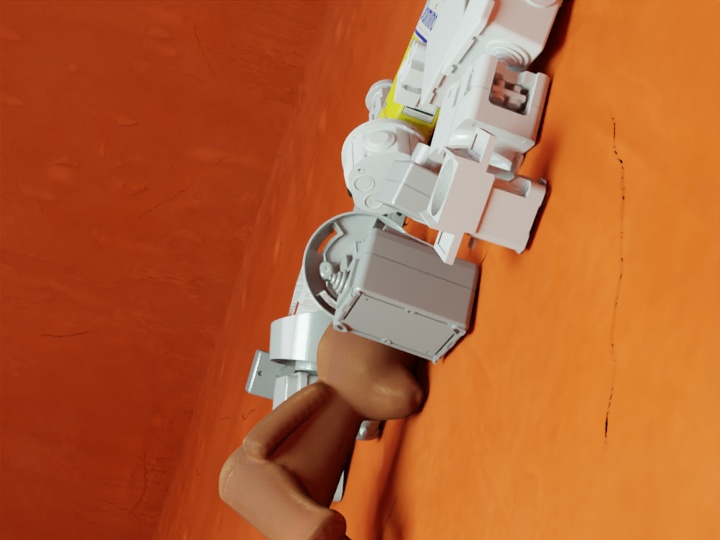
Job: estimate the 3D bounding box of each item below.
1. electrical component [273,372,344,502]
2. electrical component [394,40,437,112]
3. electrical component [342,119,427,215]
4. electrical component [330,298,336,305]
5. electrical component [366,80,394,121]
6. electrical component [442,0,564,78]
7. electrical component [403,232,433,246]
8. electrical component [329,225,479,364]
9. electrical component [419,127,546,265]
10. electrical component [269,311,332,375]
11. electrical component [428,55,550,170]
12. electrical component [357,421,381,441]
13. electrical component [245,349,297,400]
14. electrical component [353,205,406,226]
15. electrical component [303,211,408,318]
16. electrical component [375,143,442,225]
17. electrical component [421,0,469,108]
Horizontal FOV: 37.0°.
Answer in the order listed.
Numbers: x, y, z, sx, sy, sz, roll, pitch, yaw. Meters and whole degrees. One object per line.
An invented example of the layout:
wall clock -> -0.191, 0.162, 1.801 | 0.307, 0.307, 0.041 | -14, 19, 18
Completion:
electrical component -> -0.048, 0.151, 0.977 | 0.078, 0.057, 0.113 | 148, 127, -75
electrical component -> 0.065, -0.165, 0.938 | 0.066, 0.055, 0.048 | 120, 163, -53
electrical component -> 0.024, -0.093, 0.978 | 0.051, 0.080, 0.080 | -93, 21, -47
electrical component -> -0.001, 0.008, 1.051 | 0.062, 0.048, 0.048 | -54, 21, 44
electrical component -> 0.031, -0.173, 1.165 | 0.066, 0.048, 0.055 | 117, 158, -45
electrical component -> 0.104, -0.177, 0.738 | 0.099, 0.048, 0.099 | 134, 159, -73
electrical component -> 0.035, 0.004, 0.859 | 0.055, 0.048, 0.066 | -67, 9, -6
electrical component -> 0.026, 0.013, 0.741 | 0.061, 0.096, 0.061 | 123, 164, -58
electrical component -> 0.076, -0.042, 0.656 | 0.042, 0.064, 0.081 | -106, 35, -75
electrical component -> -0.035, 0.065, 0.998 | 0.099, 0.099, 0.064 | 146, 133, -74
electrical component -> 0.085, -0.098, 0.732 | 0.089, 0.050, 0.055 | 141, 146, -72
electrical component -> 0.003, 0.104, 0.875 | 0.062, 0.048, 0.048 | -64, 11, 10
electrical component -> -0.073, 0.119, 1.144 | 0.076, 0.083, 0.047 | 171, 115, -79
electrical component -> 0.017, -0.050, 1.048 | 0.064, 0.042, 0.081 | -142, 69, -78
electrical component -> 0.000, 0.000, 0.911 | 0.064, 0.099, 0.099 | 134, 152, -82
electrical component -> 0.055, -0.079, 0.876 | 0.075, 0.047, 0.083 | -63, 10, 2
electrical component -> 0.089, -0.181, 0.854 | 0.099, 0.048, 0.099 | 118, 165, -49
